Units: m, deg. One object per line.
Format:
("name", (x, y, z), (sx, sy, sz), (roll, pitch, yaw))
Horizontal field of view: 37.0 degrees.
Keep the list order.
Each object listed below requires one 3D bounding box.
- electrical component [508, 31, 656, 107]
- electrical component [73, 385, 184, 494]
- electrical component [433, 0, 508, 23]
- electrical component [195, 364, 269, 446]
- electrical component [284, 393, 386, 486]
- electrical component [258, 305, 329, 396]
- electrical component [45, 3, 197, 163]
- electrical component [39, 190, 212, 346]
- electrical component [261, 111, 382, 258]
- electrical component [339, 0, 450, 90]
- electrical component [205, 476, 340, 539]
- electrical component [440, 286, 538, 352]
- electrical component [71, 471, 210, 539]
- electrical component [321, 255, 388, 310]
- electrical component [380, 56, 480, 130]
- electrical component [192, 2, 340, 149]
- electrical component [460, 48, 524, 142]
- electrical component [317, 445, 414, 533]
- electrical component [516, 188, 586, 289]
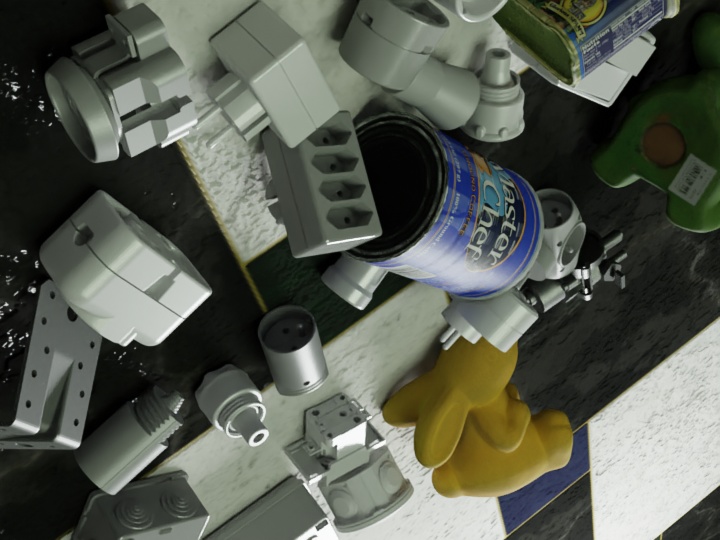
("electrical component", (0.159, -0.161, 0.767), (0.096, 0.061, 0.061), (7, 122, -49))
("electrical component", (-0.158, 0.115, 0.763), (0.081, 0.043, 0.043), (-42, 146, -1))
("electrical component", (0.064, -0.184, 0.657), (0.055, 0.047, 0.055), (-27, 143, -23))
("electrical component", (-0.091, 0.104, 0.801), (0.043, 0.062, 0.043), (-27, 143, -23))
("electrical component", (-0.022, 0.145, 0.938), (0.081, 0.042, 0.063), (-25, 139, -26))
("electrical component", (-0.049, 0.067, 0.821), (0.043, 0.043, 0.081), (-32, 145, -16))
("electrical component", (-0.125, -0.091, 0.557), (0.057, 0.058, 0.078), (-32, 145, -22))
("electrical component", (-0.142, 0.004, 0.646), (0.059, 0.053, 0.095), (-44, 146, 1))
("electrical component", (-0.035, -0.050, 0.689), (0.047, 0.083, 0.076), (-10, 173, -39))
("electrical component", (0.019, -0.142, 0.652), (0.055, 0.055, 0.047), (-1, 131, -45))
("electrical component", (-0.076, 0.260, 0.993), (0.109, 0.056, 0.108), (-34, 145, -13))
("electrical component", (0.090, 0.033, 0.864), (0.052, 0.138, 0.073), (40, 99, -12))
("electrical component", (-0.175, 0.213, 0.847), (0.100, 0.048, 0.099), (-4, 130, -43))
("electrical component", (0.000, 0.000, 0.803), (0.046, 0.040, 0.040), (-52, 146, 4))
("electrical component", (0.043, -0.123, 0.710), (0.065, 0.044, 0.044), (18, 114, -47))
("electrical component", (-0.063, -0.100, 0.620), (0.077, 0.047, 0.065), (-40, 146, -5))
("electrical component", (0.095, -0.125, 0.758), (0.048, 0.048, 0.062), (-23, 135, -27))
("electrical component", (0.005, 0.201, 0.985), (0.080, 0.051, 0.080), (-27, -175, 3))
("electrical component", (0.156, -0.017, 0.927), (0.079, 0.044, 0.077), (-51, 150, -20))
